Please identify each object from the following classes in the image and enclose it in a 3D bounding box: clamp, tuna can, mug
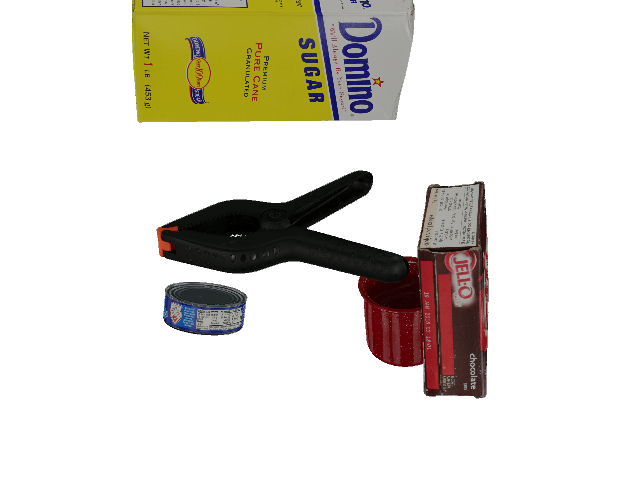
[{"bbox_3d":[-0.035,-0.013,0.931,0.210,0.036,0.164,-2,31,-1],"label":"clamp"},{"bbox_3d":[-0.121,0.071,1.114,0.086,0.034,0.086,7,12,-2],"label":"tuna can"},{"bbox_3d":[0.096,0.070,1.109,0.117,0.081,0.093,-31,43,-32],"label":"mug"}]

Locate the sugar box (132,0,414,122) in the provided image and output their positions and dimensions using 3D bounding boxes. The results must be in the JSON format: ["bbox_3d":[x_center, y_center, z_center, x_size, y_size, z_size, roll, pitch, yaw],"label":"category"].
[{"bbox_3d":[-0.032,-0.122,0.692,0.176,0.048,0.093,0,-41,-6],"label":"sugar box"}]

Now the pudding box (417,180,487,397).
[{"bbox_3d":[0.078,0.025,0.616,0.039,0.090,0.113,-1,21,8],"label":"pudding box"}]
